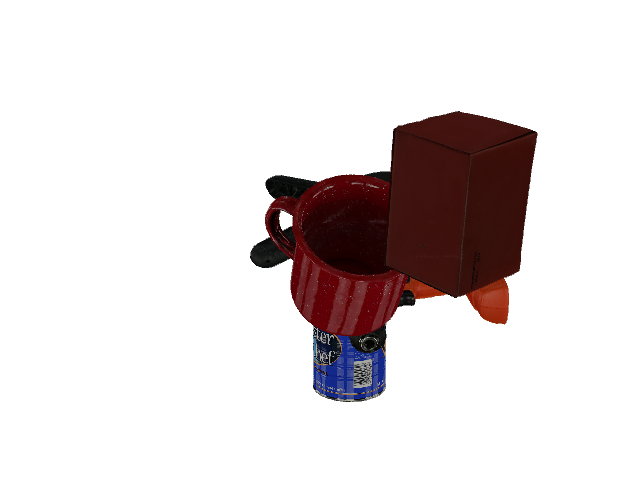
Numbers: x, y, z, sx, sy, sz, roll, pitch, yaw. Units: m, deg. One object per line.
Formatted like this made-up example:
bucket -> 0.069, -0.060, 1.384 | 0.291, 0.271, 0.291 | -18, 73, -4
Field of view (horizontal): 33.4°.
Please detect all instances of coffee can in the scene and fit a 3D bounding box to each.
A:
coffee can -> 0.040, 0.135, 1.460 | 0.103, 0.140, 0.103 | 0, 18, 0

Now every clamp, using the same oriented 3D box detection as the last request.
clamp -> 0.017, -0.021, 0.949 | 0.172, 0.120, 0.039 | -4, -46, 21

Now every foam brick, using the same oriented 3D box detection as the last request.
foam brick -> 0.069, -0.020, 0.536 | 0.052, 0.078, 0.051 | -18, 32, -39

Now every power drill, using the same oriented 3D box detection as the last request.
power drill -> 0.112, 0.063, 1.197 | 0.187, 0.057, 0.184 | -3, 28, -3

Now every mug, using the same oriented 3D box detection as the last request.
mug -> 0.012, 0.009, 0.756 | 0.117, 0.093, 0.081 | 26, -37, 12
